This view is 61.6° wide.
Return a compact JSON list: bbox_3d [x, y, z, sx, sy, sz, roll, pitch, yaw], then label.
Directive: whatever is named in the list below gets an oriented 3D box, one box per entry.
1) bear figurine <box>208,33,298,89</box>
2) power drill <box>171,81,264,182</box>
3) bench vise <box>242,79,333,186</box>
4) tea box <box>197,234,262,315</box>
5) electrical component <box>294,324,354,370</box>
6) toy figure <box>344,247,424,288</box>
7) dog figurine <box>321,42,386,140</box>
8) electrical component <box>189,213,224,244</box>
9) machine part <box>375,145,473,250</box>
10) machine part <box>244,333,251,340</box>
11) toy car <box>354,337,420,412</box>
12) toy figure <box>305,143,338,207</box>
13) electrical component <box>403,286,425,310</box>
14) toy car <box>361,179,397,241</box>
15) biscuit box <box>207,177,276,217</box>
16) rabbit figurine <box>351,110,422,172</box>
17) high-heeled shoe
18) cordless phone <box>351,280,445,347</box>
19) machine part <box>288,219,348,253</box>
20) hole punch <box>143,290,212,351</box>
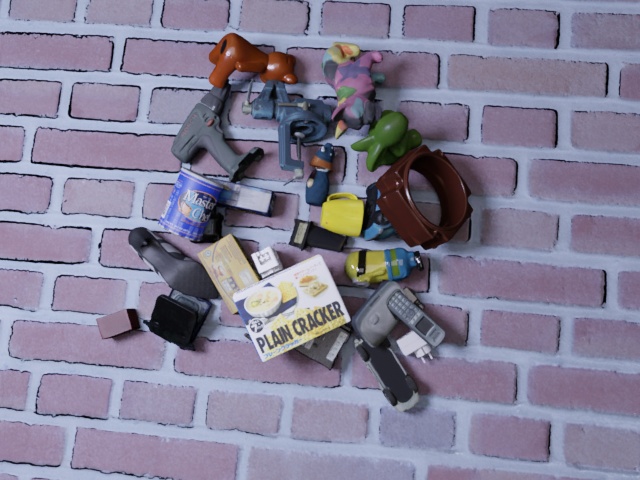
[{"bbox_3d":[-0.160,-0.424,1.319,0.196,0.132,0.120,14,54,-36],"label":"bear figurine"},{"bbox_3d":[-0.237,-0.255,1.313,0.207,0.086,0.232,40,85,3],"label":"power drill"},{"bbox_3d":[-0.075,-0.257,1.267,0.223,0.129,0.240,6,70,-25],"label":"bench vise"},{"bbox_3d":[-0.203,0.082,1.271,0.098,0.068,0.169,-30,81,-1],"label":"tea box"},{"bbox_3d":[-0.003,0.220,1.248,0.134,0.058,0.115,32,83,7],"label":"electrical component"},{"bbox_3d":[0.147,0.058,1.251,0.180,0.082,0.089,-14,63,9],"label":"toy figure"},{"bbox_3d":[0.060,-0.346,1.263,0.192,0.108,0.219,21,67,16],"label":"dog figurine"},{"bbox_3d":[-0.295,-0.027,1.301,0.119,0.047,0.074,-4,82,3],"label":"electrical component"},{"bbox_3d":[0.238,-0.097,1.206,0.201,0.087,0.201,-43,100,-35],"label":"machine part"},{"bbox_3d":[-0.081,0.143,1.253,0.079,0.079,0.243,43,86,7],"label":"machine part"},{"bbox_3d":[0.153,0.294,1.231,0.073,0.056,0.202,-31,79,-7],"label":"toy car"},{"bbox_3d":[0.000,-0.159,1.295,0.058,0.064,0.154,10,84,14],"label":"toy figure"},{"bbox_3d":[0.198,0.141,1.265,0.063,0.021,0.094,-43,82,-3],"label":"electrical component"},{"bbox_3d":[0.160,-0.068,1.264,0.103,0.109,0.161,16,71,-19],"label":"toy car"},{"bbox_3d":[-0.212,-0.105,1.299,0.203,0.063,0.059,12,84,5],"label":"biscuit box"},{"bbox_3d":[0.149,-0.241,1.243,0.159,0.170,0.121,-37,82,-3],"label":"rabbit figurine"},{"bbox_3d":[-0.356,0.060,1.296,0.248,0.145,0.086,44,77,-19],"label":"high-heeled shoe"},{"bbox_3d":[0.173,0.195,1.192,0.184,0.088,0.146,40,70,11],"label":"cordless phone"},{"bbox_3d":[-0.003,-0.004,1.289,0.139,0.039,0.084,12,75,7],"label":"machine part"},{"bbox_3d":[-0.330,0.179,1.267,0.142,0.092,0.115,26,112,3],"label":"hole punch"}]
